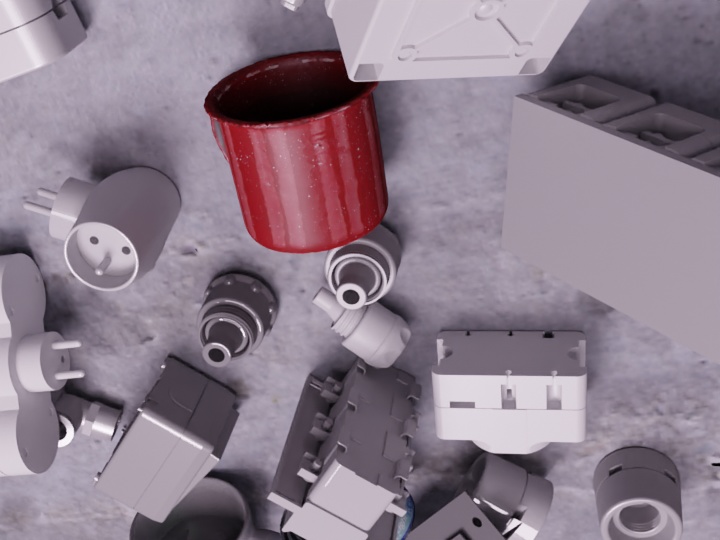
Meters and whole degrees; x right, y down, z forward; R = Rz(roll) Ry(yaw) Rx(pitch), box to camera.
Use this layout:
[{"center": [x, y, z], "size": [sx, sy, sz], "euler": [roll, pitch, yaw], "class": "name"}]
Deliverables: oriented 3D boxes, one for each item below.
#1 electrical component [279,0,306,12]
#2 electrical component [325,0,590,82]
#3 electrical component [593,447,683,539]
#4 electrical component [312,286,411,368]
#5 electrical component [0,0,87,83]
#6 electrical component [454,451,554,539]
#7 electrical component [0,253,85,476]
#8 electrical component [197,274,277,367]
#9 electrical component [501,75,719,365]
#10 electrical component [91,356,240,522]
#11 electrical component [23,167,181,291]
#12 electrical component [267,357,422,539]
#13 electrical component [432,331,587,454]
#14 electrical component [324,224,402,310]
[{"center": [-0.042, -0.177, 0.530], "size": [0.096, 0.061, 0.061], "euler": [27, 120, -5], "class": "electrical component"}, {"center": [0.051, -0.140, 0.493], "size": [0.109, 0.056, 0.108], "euler": [-6, 155, -19], "class": "electrical component"}, {"center": [0.177, 0.149, 0.682], "size": [0.055, 0.047, 0.055], "euler": [4, 119, 8], "class": "electrical component"}, {"center": [-0.001, 0.032, 0.656], "size": [0.061, 0.035, 0.035], "euler": [35, 119, -7], "class": "electrical component"}, {"center": [-0.208, -0.134, 0.588], "size": [0.095, 0.053, 0.059], "euler": [-15, 115, 18], "class": "electrical component"}, {"center": [0.091, 0.150, 0.695], "size": [0.047, 0.055, 0.055], "euler": [29, 120, -3], "class": "electrical component"}, {"center": [-0.207, 0.058, 0.672], "size": [0.074, 0.052, 0.138], "euler": [-6, 89, 13], "class": "electrical component"}, {"center": [-0.079, 0.035, 0.655], "size": [0.048, 0.062, 0.048], "euler": [4, 119, 8], "class": "electrical component"}, {"center": [0.147, -0.030, 0.529], "size": [0.150, 0.062, 0.089], "euler": [32, 132, 42], "class": "electrical component"}, {"center": [-0.128, 0.118, 0.710], "size": [0.061, 0.061, 0.096], "euler": [31, 120, -8], "class": "electrical component"}, {"center": [-0.153, -0.030, 0.623], "size": [0.079, 0.077, 0.044], "euler": [17, 120, 1], "class": "electrical component"}, {"center": [-0.002, 0.107, 0.647], "size": [0.079, 0.121, 0.063], "euler": [30, 117, -7], "class": "electrical component"}, {"center": [0.092, 0.074, 0.653], "size": [0.089, 0.050, 0.055], "euler": [0, 118, 10], "class": "electrical component"}, {"center": [0.000, 0.000, 0.621], "size": [0.043, 0.062, 0.043], "euler": [5, 120, 8], "class": "electrical component"}]
